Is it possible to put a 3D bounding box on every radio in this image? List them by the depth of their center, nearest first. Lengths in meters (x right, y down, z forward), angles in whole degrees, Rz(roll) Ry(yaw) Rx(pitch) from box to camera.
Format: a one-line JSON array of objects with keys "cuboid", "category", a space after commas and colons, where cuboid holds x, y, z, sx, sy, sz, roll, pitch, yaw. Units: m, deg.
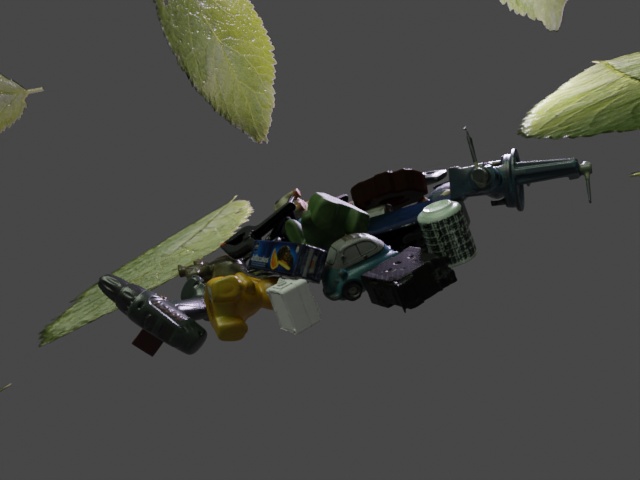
[{"cuboid": [0.179, -0.018, 1.091, 0.230, 0.073, 0.131, -18, 16, 27], "category": "radio"}]

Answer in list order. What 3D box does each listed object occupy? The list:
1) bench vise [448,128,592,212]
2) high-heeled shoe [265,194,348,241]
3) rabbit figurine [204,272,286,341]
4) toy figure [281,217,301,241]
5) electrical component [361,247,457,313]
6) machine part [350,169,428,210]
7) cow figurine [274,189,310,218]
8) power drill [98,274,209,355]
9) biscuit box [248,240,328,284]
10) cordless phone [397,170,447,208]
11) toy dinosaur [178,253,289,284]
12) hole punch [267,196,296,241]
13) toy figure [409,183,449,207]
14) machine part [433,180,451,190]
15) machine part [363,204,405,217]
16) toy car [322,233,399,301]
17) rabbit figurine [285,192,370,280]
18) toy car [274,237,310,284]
[{"cuboid": [0.369, -0.119, 0.993, 0.241, 0.129, 0.223, -6, -15, 27], "category": "bench vise"}, {"cuboid": [-0.039, -0.045, 1.458, 0.249, 0.086, 0.145, -45, 37, -14], "category": "high-heeled shoe"}, {"cuboid": [-0.134, 0.119, 1.054, 0.173, 0.121, 0.162, -12, 1, -17], "category": "rabbit figurine"}, {"cuboid": [-0.001, -0.002, 1.213, 0.180, 0.089, 0.082, 9, 2, 25], "category": "toy figure"}, {"cuboid": [0.138, 0.062, 0.888, 0.115, 0.058, 0.134, -27, 15, -23], "category": "electrical component"}, {"cuboid": [0.164, -0.110, 1.262, 0.179, 0.056, 0.179, -12, -13, -3], "category": "machine part"}, {"cuboid": [-0.072, -0.065, 1.538, 0.127, 0.085, 0.194, -23, -21, 14], "category": "cow figurine"}, {"cuboid": [-0.301, 0.125, 1.083, 0.086, 0.232, 0.207, -57, -13, 10], "category": "power drill"}, {"cuboid": [-0.066, 0.037, 1.020, 0.059, 0.062, 0.203, 19, -8, -30], "category": "biscuit box"}, {"cuboid": [0.227, -0.130, 1.373, 0.146, 0.088, 0.184, -31, 13, -31], "category": "cordless phone"}, {"cuboid": [-0.220, 0.082, 1.294, 0.198, 0.105, 0.472, -25, 18, -22], "category": "toy dinosaur"}, {"cuboid": [-0.070, -0.032, 1.341, 0.115, 0.092, 0.142, -55, 11, 25], "category": "hole punch"}, {"cuboid": [0.259, -0.083, 1.234, 0.154, 0.064, 0.058, -30, 53, -10], "category": "toy figure"}, {"cuboid": [0.324, -0.127, 1.338, 0.084, 0.039, 0.139, -12, 15, 19], "category": "machine part"}, {"cuboid": [0.093, -0.027, 1.249, 0.243, 0.079, 0.079, -15, 16, 29], "category": "machine part"}, {"cuboid": [0.069, 0.040, 0.989, 0.162, 0.102, 0.109, -26, 15, -6], "category": "toy car"}, {"cuboid": [-0.009, -0.006, 1.073, 0.121, 0.170, 0.159, 15, 10, -37], "category": "rabbit figurine"}, {"cuboid": [-0.066, 0.042, 1.204, 0.053, 0.089, 0.202, -43, 15, -3], "category": "toy car"}]
